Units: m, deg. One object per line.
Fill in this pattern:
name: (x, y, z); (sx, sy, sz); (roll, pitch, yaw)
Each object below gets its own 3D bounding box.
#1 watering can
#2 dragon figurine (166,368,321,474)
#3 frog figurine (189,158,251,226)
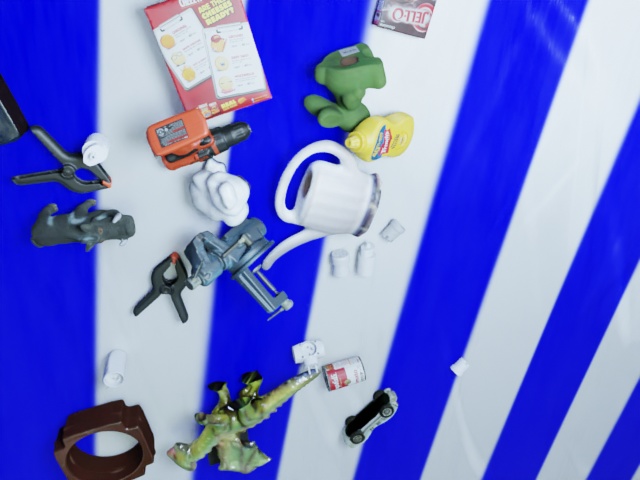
watering can: (0.003, -0.057, 1.129); (0.224, 0.106, 0.340); (12, 123, -15)
dragon figurine: (-0.182, 0.474, 1.300); (0.411, 0.124, 0.239); (-10, 111, -12)
frog figurine: (-0.194, -0.081, 1.018); (0.122, 0.162, 0.135); (-29, 121, 2)
